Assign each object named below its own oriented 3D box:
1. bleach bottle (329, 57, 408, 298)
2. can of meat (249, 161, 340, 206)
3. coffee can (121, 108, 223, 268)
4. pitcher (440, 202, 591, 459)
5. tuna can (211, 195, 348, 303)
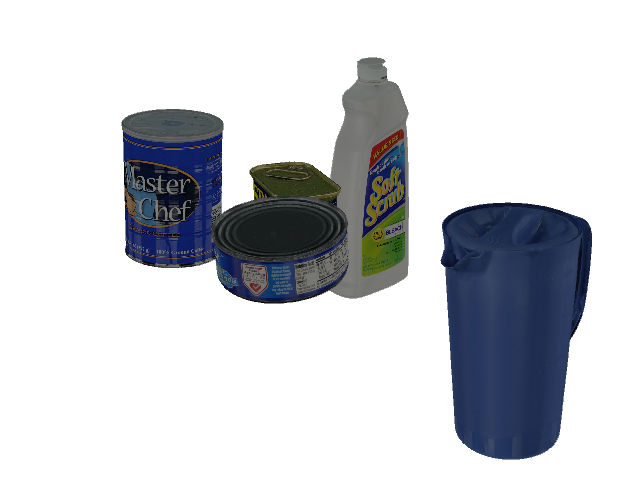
[{"bbox_3d":[0.049,-0.069,1.151,0.102,0.251,0.068,-19,29,-35],"label":"bleach bottle"},{"bbox_3d":[-0.022,-0.013,0.904,0.057,0.084,0.102,-8,21,-19],"label":"can of meat"},{"bbox_3d":[-0.152,-0.055,1.103,0.103,0.140,0.103,2,21,-1],"label":"coffee can"},{"bbox_3d":[0.198,0.088,1.073,0.149,0.243,0.145,1,22,9],"label":"pitcher"},{"bbox_3d":[-0.025,0.005,0.674,0.086,0.034,0.086,-3,28,1],"label":"tuna can"}]
